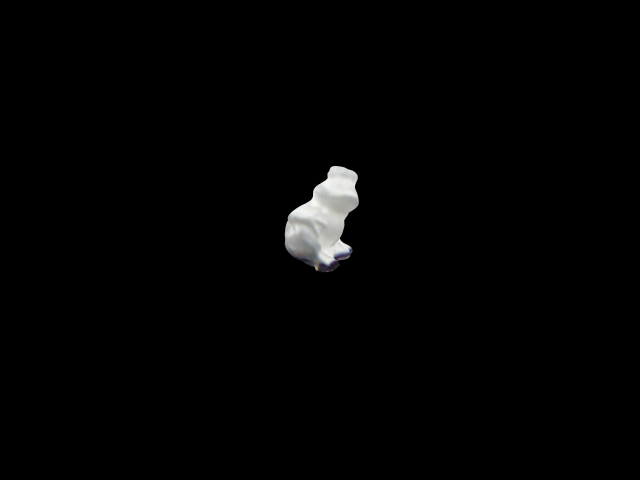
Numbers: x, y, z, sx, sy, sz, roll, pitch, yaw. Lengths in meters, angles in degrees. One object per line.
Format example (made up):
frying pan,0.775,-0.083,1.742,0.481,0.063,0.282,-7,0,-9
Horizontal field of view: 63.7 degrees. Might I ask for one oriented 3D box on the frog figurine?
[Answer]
frog figurine,0.003,-0.043,0.850,0.123,0.158,0.138,12,18,42
